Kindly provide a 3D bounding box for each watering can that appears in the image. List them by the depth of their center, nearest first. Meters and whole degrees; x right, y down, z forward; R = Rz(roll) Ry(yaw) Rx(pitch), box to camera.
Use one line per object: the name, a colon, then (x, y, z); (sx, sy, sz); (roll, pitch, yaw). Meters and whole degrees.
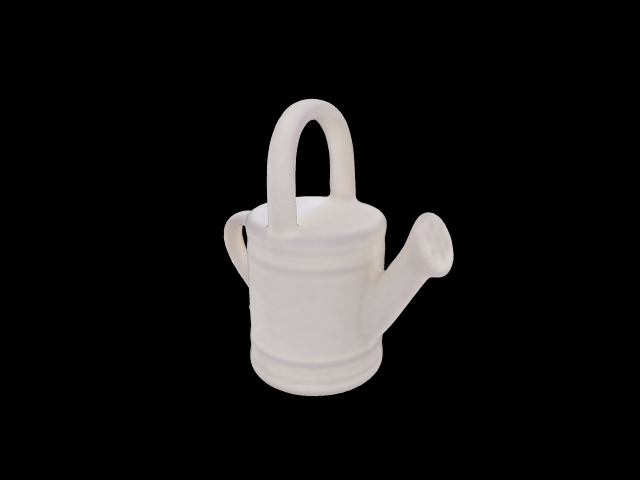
watering can: (0.005, 0.001, 0.402); (0.172, 0.194, 0.101); (4, 21, 10)
